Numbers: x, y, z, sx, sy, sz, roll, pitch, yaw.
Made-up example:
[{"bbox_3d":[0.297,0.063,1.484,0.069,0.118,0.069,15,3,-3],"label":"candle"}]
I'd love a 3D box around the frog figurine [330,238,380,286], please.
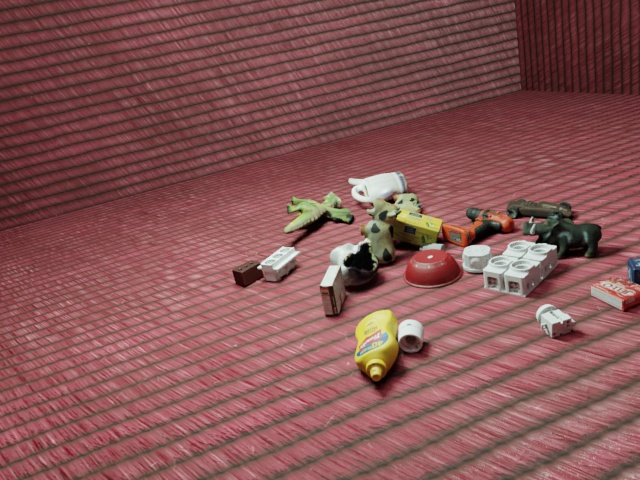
[{"bbox_3d":[0.089,0.070,1.458,0.122,0.140,0.157,33,-24,-13],"label":"frog figurine"}]

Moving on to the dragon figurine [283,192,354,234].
[{"bbox_3d":[0.006,-0.097,1.931,0.243,0.120,0.418,-2,23,6],"label":"dragon figurine"}]

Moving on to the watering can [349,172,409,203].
[{"bbox_3d":[0.234,-0.222,2.103,0.224,0.102,0.353,-12,22,-2],"label":"watering can"}]
